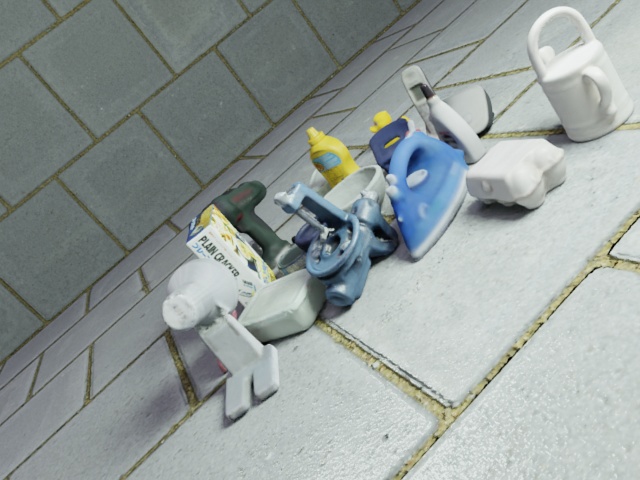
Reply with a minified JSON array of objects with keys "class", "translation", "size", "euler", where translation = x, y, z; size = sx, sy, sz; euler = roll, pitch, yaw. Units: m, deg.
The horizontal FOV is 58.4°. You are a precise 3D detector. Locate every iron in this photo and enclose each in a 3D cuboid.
[{"class":"iron","translation":[0.162,-0.096,0.977],"size":[0.118,0.142,0.258],"euler":[-23,25,39]}]

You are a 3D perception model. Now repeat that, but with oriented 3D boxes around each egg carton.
[{"class":"egg carton","translation":[0.289,-0.098,0.859],"size":[0.107,0.069,0.150],"euler":[-43,20,-11]}]

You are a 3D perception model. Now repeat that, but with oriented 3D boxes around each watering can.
[{"class":"watering can","translation":[0.374,-0.254,0.861],"size":[0.101,0.194,0.172],"euler":[-43,20,-10]}]

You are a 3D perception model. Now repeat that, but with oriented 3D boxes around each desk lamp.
[{"class":"desk lamp","translation":[-0.167,0.144,0.934],"size":[0.118,0.214,0.203],"euler":[-38,19,5]}]

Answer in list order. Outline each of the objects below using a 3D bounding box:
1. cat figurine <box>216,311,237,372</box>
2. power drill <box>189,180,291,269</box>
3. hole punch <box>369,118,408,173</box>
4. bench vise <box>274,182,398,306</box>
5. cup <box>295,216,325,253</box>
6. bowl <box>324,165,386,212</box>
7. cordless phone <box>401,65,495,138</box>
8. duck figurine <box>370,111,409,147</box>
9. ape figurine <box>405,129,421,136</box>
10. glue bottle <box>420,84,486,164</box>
[{"class":"cat figurine","translation":[-0.186,0.164,1.070],"size":[0.067,0.118,0.127],"euler":[-35,20,13]},{"class":"power drill","translation":[-0.172,-0.026,1.328],"size":[0.075,0.209,0.230],"euler":[-20,27,43]},{"class":"hole punch","translation":[0.173,-0.210,1.287],"size":[0.108,0.091,0.101],"euler":[-33,20,17]},{"class":"bench vise","translation":[0.019,-0.026,0.961],"size":[0.121,0.220,0.207],"euler":[-26,23,33]},{"class":"cup","translation":[0.010,0.004,1.103],"size":[0.091,0.095,0.117],"euler":[-39,19,1]},{"class":"bowl","translation":[0.077,-0.078,1.194],"size":[0.167,0.075,0.167],"euler":[-34,20,15]},{"class":"cordless phone","translation":[0.255,-0.285,1.162],"size":[0.147,0.185,0.094],"euler":[-22,26,41]},{"class":"duck figurine","translation":[0.177,-0.294,1.476],"size":[0.104,0.086,0.077],"euler":[-30,21,25]},{"class":"ape figurine","translation":[0.208,-0.187,1.171],"size":[0.076,0.092,0.078],"euler":[-32,21,20]},{"class":"glue bottle","translation":[0.236,-0.218,1.065],"size":[0.037,0.173,0.078],"euler":[-45,20,-16]}]
